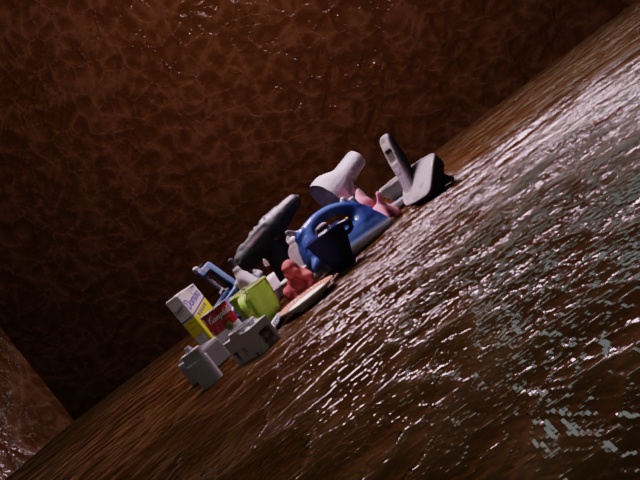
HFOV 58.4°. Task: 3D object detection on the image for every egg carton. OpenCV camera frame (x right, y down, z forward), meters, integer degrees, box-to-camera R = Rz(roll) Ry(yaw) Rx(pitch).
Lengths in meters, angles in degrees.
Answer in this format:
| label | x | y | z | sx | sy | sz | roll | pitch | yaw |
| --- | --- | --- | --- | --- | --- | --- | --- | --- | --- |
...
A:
| label | x | y | z | sx | sy | sz | roll | pitch | yaw |
| --- | --- | --- | --- | --- | --- | --- | --- | --- | --- |
| egg carton | -0.133 | 0.137 | 1.618 | 0.107 | 0.069 | 0.150 | -35 | 3 | 33 |

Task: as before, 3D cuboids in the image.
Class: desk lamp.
| label | x | y | z | sx | sy | sz | roll | pitch | yaw |
| --- | --- | --- | --- | --- | --- | --- | --- | --- | --- |
| desk lamp | 0.103 | -0.130 | 1.605 | 0.203 | 0.213 | 0.117 | -38 | 3 | -21 |

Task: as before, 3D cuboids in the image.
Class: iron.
| label | x | y | z | sx | sy | sz | roll | pitch | yaw |
| --- | --- | --- | --- | --- | --- | --- | --- | --- | --- |
| iron | 0.045 | -0.027 | 1.355 | 0.259 | 0.141 | 0.118 | -38 | 3 | -23 |

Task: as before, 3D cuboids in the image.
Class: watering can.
| label | x | y | z | sx | sy | sz | roll | pitch | yaw |
| --- | --- | --- | --- | --- | --- | --- | --- | --- | --- |
| watering can | -0.094 | 0.023 | 1.732 | 0.173 | 0.194 | 0.100 | -38 | 3 | -27 |

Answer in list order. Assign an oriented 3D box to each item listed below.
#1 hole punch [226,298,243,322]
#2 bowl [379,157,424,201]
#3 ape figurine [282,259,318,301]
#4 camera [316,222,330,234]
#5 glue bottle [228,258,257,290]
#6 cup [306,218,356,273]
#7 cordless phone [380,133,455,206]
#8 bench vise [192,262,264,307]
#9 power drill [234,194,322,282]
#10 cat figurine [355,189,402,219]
| label | x | y | z | sx | sy | sz | roll | pitch | yaw |
| --- | --- | --- | --- | --- | --- | --- | --- | --- | --- |
| hole punch | -0.255 | 0.218 | 1.571 | 0.108 | 0.091 | 0.101 | -35 | 3 | 28 |
| bowl | 0.260 | -0.165 | 1.685 | 0.167 | 0.075 | 0.167 | -37 | 3 | 2 |
| ape figurine | -0.048 | 0.083 | 1.205 | 0.077 | 0.092 | 0.076 | -35 | 3 | 31 |
| camera | 0.015 | 0.006 | 1.624 | 0.143 | 0.101 | 0.136 | -38 | 3 | -16 |
| glue bottle | -0.188 | 0.120 | 1.510 | 0.078 | 0.173 | 0.037 | -36 | 3 | 20 |
| cup | 0.042 | 0.014 | 1.196 | 0.117 | 0.095 | 0.092 | -35 | 3 | 32 |
| cordless phone | 0.211 | -0.178 | 1.340 | 0.094 | 0.185 | 0.147 | -38 | 3 | -23 |
| bench vise | -0.276 | 0.143 | 1.745 | 0.121 | 0.220 | 0.208 | -34 | 4 | 40 |
| power drill | -0.090 | 0.027 | 1.449 | 0.229 | 0.208 | 0.075 | -37 | 3 | -3 |
| cat figurine | 0.129 | -0.082 | 1.474 | 0.067 | 0.118 | 0.127 | -39 | 3 | -34 |
